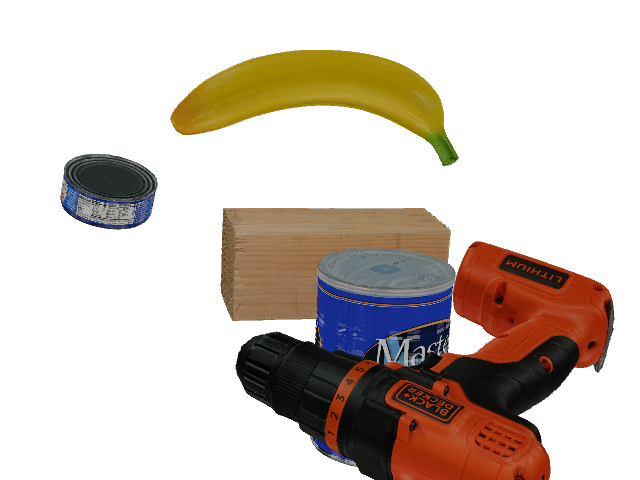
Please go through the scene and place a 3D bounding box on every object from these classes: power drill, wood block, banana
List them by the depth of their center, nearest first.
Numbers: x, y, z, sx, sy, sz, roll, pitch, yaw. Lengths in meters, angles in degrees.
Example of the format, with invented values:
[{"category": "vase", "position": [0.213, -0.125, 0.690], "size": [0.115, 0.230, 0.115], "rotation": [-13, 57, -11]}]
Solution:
[{"category": "power drill", "position": [0.070, 0.068, 0.610], "size": [0.185, 0.057, 0.187], "rotation": [23, 38, 28]}, {"category": "banana", "position": [0.001, -0.095, 0.709], "size": [0.197, 0.069, 0.037], "rotation": [5, -22, -13]}, {"category": "wood block", "position": [0.011, 0.021, 1.037], "size": [0.206, 0.091, 0.090], "rotation": [0, 16, -13]}]

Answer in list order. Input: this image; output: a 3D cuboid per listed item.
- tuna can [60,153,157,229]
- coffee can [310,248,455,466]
[{"category": "tuna can", "position": [-0.195, -0.045, 0.984], "size": [0.086, 0.034, 0.086], "rotation": [12, 28, -7]}, {"category": "coffee can", "position": [0.046, 0.087, 0.808], "size": [0.103, 0.140, 0.103], "rotation": [2, 16, -1]}]
